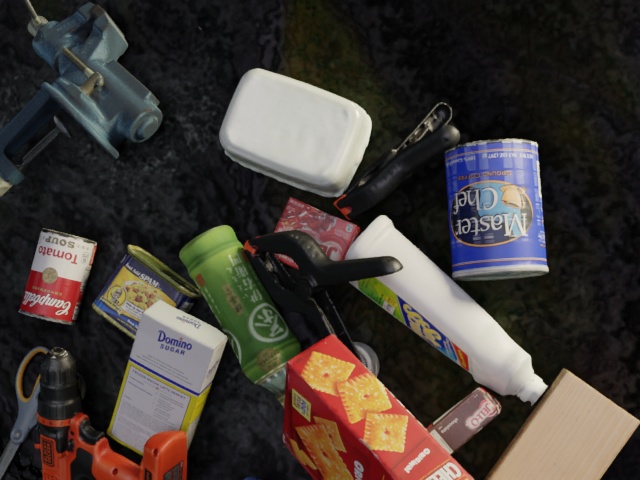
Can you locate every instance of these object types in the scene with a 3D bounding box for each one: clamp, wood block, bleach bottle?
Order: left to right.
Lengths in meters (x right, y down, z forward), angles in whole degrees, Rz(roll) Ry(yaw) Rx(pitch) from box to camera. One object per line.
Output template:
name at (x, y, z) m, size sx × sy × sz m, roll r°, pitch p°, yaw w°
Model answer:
clamp at (0.001, 0.043, 1.146) m, size 0.210 × 0.036 × 0.165 m, roll 40°, pitch 127°, yaw 29°
clamp at (0.088, -0.083, 1.174) m, size 0.039 × 0.120 × 0.171 m, roll 44°, pitch 97°, yaw -7°
bleach bottle at (0.139, 0.084, 1.149) m, size 0.251 × 0.102 × 0.068 m, roll 39°, pitch 71°, yaw 12°
wood block at (0.236, 0.245, 1.122) m, size 0.091 × 0.090 × 0.206 m, roll 35°, pitch 92°, yaw 11°

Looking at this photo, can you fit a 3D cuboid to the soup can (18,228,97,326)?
soup can at (-0.307, 0.044, 1.252) m, size 0.068 × 0.068 × 0.102 m, roll 14°, pitch 86°, yaw 11°

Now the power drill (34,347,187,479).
power drill at (-0.235, 0.222, 1.181) m, size 0.188 × 0.057 × 0.184 m, roll 15°, pitch 116°, yaw 28°

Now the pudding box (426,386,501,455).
pudding box at (0.142, 0.205, 1.143) m, size 0.113 × 0.090 × 0.039 m, roll -40°, pitch 78°, yaw 5°

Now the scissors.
scissors at (-0.337, 0.228, 1.265) m, size 0.096 × 0.016 × 0.202 m, roll 12°, pitch 87°, yaw 12°

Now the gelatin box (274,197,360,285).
gelatin box at (-0.008, 0.002, 1.221) m, size 0.089 × 0.030 × 0.073 m, roll 24°, pitch 90°, yaw 12°

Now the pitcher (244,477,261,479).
pitcher at (-0.125, 0.365, 1.137) m, size 0.243 × 0.145 × 0.149 m, roll -45°, pitch 69°, yaw 3°

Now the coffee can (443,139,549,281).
coffee can at (0.189, -0.030, 1.152) m, size 0.103 × 0.102 × 0.140 m, roll -4°, pitch 83°, yaw 10°

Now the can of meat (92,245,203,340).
can of meat at (-0.201, 0.069, 1.236) m, size 0.102 × 0.057 × 0.084 m, roll 35°, pitch 93°, yaw 12°

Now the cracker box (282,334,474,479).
cracker box at (0.049, 0.226, 1.088) m, size 0.072 × 0.164 × 0.214 m, roll -29°, pitch 57°, yaw -26°

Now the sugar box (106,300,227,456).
sugar box at (-0.172, 0.163, 1.192) m, size 0.093 × 0.048 × 0.176 m, roll 27°, pitch 114°, yaw 11°
